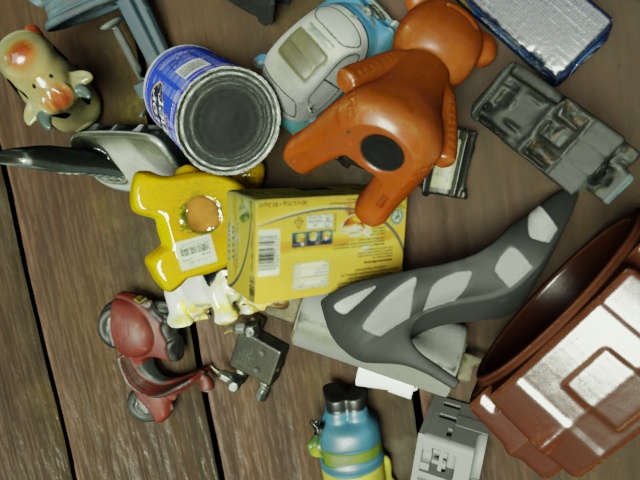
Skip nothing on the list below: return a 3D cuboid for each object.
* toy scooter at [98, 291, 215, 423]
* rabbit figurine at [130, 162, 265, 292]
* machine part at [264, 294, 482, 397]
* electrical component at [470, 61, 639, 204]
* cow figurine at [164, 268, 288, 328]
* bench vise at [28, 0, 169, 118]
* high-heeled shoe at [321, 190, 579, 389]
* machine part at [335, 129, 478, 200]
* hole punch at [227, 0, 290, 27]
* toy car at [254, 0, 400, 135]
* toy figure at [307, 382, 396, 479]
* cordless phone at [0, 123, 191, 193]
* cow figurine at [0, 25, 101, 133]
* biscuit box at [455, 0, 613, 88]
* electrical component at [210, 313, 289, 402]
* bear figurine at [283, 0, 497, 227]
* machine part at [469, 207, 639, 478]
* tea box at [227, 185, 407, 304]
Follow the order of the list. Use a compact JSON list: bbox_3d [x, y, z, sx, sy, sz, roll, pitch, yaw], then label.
[{"bbox_3d":[-0.204,0.150,0.695,0.135,0.075,0.183,-9,100,25],"label":"toy scooter"},{"bbox_3d":[-0.126,-0.032,0.593,0.162,0.173,0.121,-26,97,-17],"label":"rabbit figurine"},{"bbox_3d":[0.061,0.098,0.558,0.243,0.079,0.079,16,106,11],"label":"machine part"},{"bbox_3d":[0.198,-0.087,0.454,0.134,0.115,0.058,42,114,12],"label":"electrical component"},{"bbox_3d":[-0.111,0.049,0.642,0.167,0.068,0.098,-11,90,24],"label":"cow figurine"},{"bbox_3d":[-0.218,-0.264,0.602,0.224,0.129,0.240,-15,115,16],"label":"bench vise"},{"bbox_3d":[0.120,0.022,0.503,0.145,0.086,0.249,34,74,24],"label":"high-heeled shoe"},{"bbox_3d":[0.085,-0.086,0.546,0.139,0.039,0.084,11,113,19],"label":"machine part"},{"bbox_3d":[-0.070,-0.286,0.526,0.116,0.142,0.092,34,85,-6],"label":"hole punch"},{"bbox_3d":[0.000,-0.170,0.530,0.161,0.103,0.109,-41,84,26],"label":"toy car"},{"bbox_3d":[0.035,0.256,0.605,0.082,0.089,0.180,-1,102,30],"label":"toy figure"},{"bbox_3d":[-0.241,-0.092,0.602,0.147,0.184,0.088,6,98,22],"label":"cordless phone"},{"bbox_3d":[-0.308,-0.174,0.617,0.085,0.195,0.127,-41,90,-9],"label":"cow figurine"},{"bbox_3d":[0.158,-0.224,0.474,0.203,0.059,0.063,46,112,9],"label":"biscuit box"},{"bbox_3d":[-0.085,0.144,0.658,0.078,0.045,0.102,31,111,16],"label":"electrical component"},{"bbox_3d":[0.071,-0.130,0.481,0.120,0.196,0.132,35,143,-13],"label":"bear figurine"},{"bbox_3d":[0.218,0.073,0.429,0.087,0.201,0.201,43,114,14],"label":"machine part"},{"bbox_3d":[-0.001,-0.002,0.524,0.068,0.169,0.098,21,111,55],"label":"tea box"}]
